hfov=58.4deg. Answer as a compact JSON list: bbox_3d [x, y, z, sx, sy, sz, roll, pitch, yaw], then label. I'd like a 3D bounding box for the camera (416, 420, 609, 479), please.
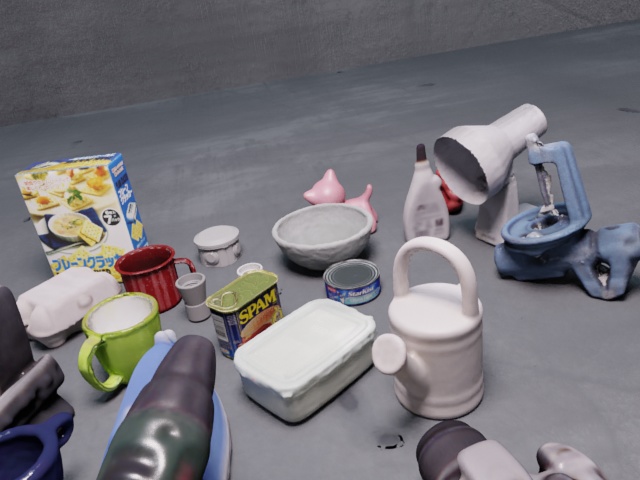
[{"bbox_3d":[0.150,0.204,0.478,0.143,0.101,0.136,-15,27,-13],"label":"camera"}]

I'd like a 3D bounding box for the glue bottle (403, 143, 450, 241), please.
[{"bbox_3d":[0.174,-0.077,0.953,0.078,0.173,0.037,-10,26,-3],"label":"glue bottle"}]

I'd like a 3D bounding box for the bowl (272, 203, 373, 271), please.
[{"bbox_3d":[0.009,0.003,0.951,0.167,0.075,0.167,-6,26,3],"label":"bowl"}]

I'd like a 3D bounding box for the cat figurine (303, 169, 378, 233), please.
[{"bbox_3d":[0.038,-0.071,1.044,0.127,0.118,0.067,-5,27,6],"label":"cat figurine"}]

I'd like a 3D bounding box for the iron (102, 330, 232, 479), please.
[{"bbox_3d":[-0.161,0.172,0.587,0.118,0.142,0.258,-9,26,-1],"label":"iron"}]

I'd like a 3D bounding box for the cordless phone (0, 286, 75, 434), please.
[{"bbox_3d":[-0.361,0.155,0.628,0.094,0.185,0.147,-3,27,11],"label":"cordless phone"}]

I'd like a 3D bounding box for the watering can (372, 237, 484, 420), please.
[{"bbox_3d":[0.121,0.090,0.609,0.100,0.194,0.173,2,28,19],"label":"watering can"}]

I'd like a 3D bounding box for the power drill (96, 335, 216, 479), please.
[{"bbox_3d":[-0.104,0.213,0.412,0.075,0.209,0.229,-4,27,9],"label":"power drill"}]

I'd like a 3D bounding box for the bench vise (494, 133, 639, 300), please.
[{"bbox_3d":[0.344,-0.039,0.776,0.207,0.220,0.121,-1,27,14],"label":"bench vise"}]

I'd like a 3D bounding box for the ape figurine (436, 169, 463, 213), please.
[{"bbox_3d":[0.233,-0.097,1.068,0.076,0.092,0.077,-18,28,-20],"label":"ape figurine"}]

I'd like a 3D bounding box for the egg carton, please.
[{"bbox_3d":[-0.386,0.099,0.879,0.107,0.069,0.151,10,32,32],"label":"egg carton"}]

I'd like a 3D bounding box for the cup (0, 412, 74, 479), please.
[{"bbox_3d":[-0.275,0.233,0.549,0.091,0.095,0.118,5,29,25],"label":"cup"}]

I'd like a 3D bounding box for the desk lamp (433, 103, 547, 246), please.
[{"bbox_3d":[0.290,-0.099,0.919,0.204,0.214,0.117,-20,29,-23],"label":"desk lamp"}]
